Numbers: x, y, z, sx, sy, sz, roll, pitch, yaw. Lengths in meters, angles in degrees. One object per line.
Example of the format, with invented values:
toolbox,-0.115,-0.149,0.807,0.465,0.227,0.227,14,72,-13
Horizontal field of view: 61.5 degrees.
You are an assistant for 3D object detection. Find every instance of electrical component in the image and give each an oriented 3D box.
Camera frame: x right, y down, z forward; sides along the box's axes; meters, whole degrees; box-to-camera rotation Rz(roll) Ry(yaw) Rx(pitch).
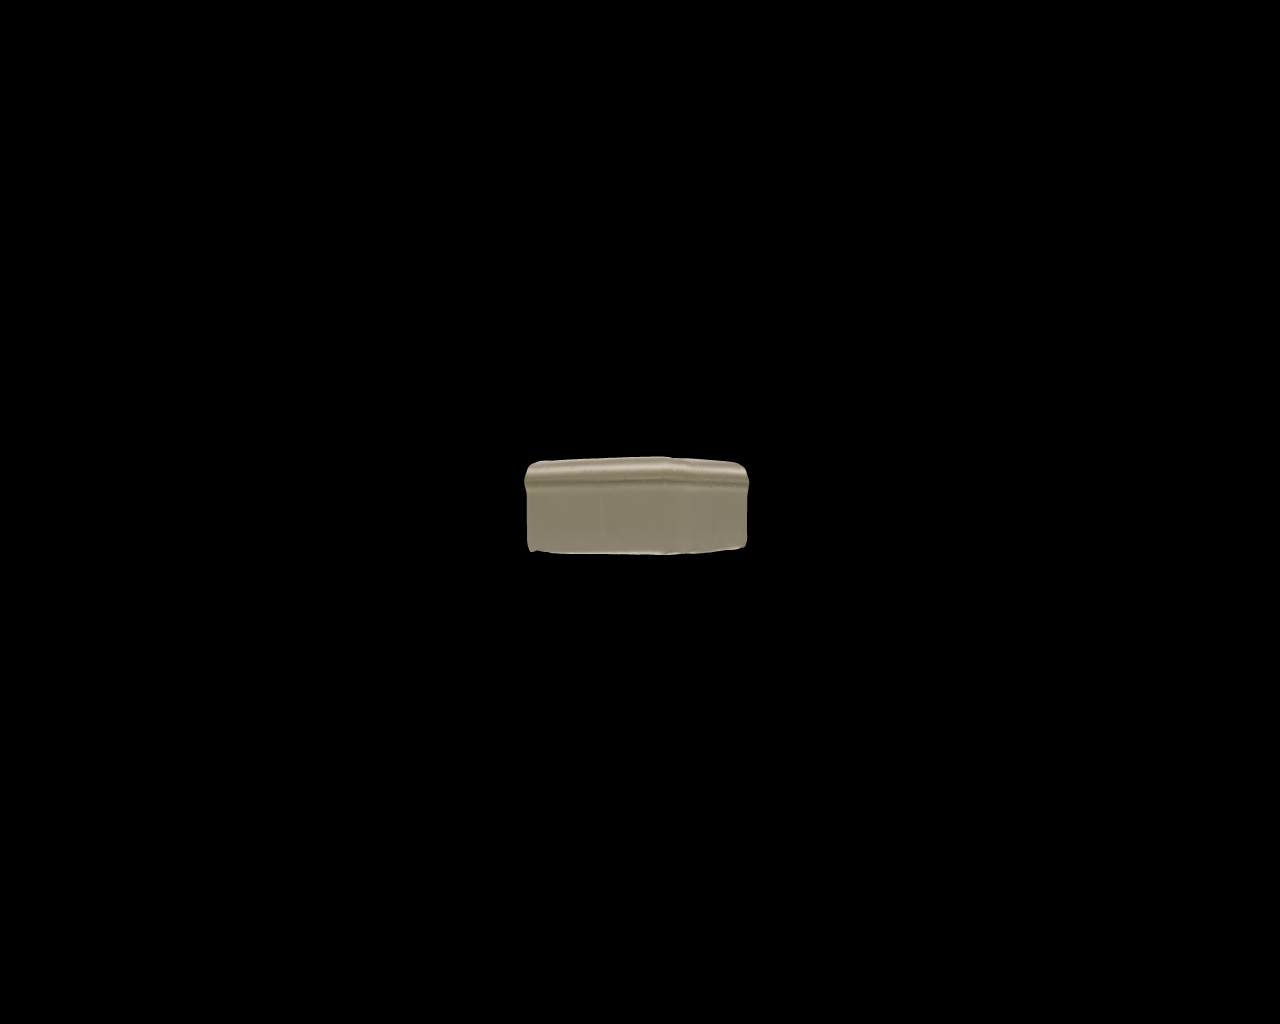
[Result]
electrical component,0.001,-0.003,0.650,0.109,0.056,0.109,0,0,25
